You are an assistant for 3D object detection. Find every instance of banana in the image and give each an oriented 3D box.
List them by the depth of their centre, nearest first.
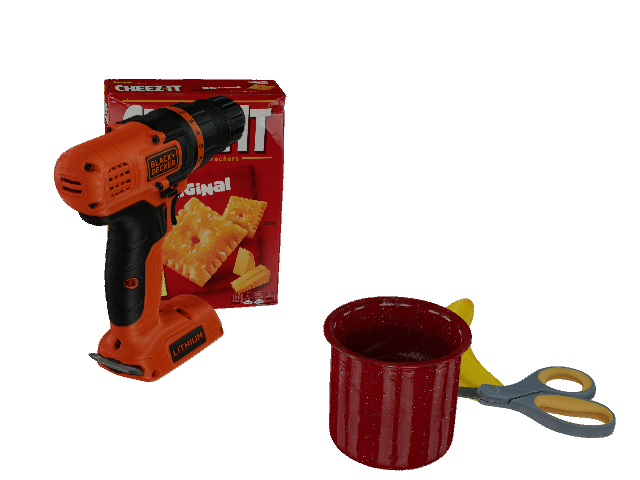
[{"bbox_3d":[0.158,0.121,1.161,0.069,0.037,0.198,11,27,-17],"label":"banana"}]

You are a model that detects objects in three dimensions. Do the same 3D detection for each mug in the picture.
[{"bbox_3d":[0.052,0.088,0.693,0.093,0.081,0.117,12,25,23],"label":"mug"}]

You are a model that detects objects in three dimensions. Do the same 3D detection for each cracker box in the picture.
[{"bbox_3d":[-0.119,-0.041,1.007,0.164,0.214,0.072,-2,21,-14],"label":"cracker box"}]

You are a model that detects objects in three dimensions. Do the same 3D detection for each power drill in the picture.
[{"bbox_3d":[-0.114,-0.005,0.790,0.057,0.188,0.184,12,26,32],"label":"power drill"}]

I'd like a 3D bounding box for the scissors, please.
[{"bbox_3d":[0.159,0.127,0.938,0.202,0.016,0.096,14,29,12],"label":"scissors"}]
